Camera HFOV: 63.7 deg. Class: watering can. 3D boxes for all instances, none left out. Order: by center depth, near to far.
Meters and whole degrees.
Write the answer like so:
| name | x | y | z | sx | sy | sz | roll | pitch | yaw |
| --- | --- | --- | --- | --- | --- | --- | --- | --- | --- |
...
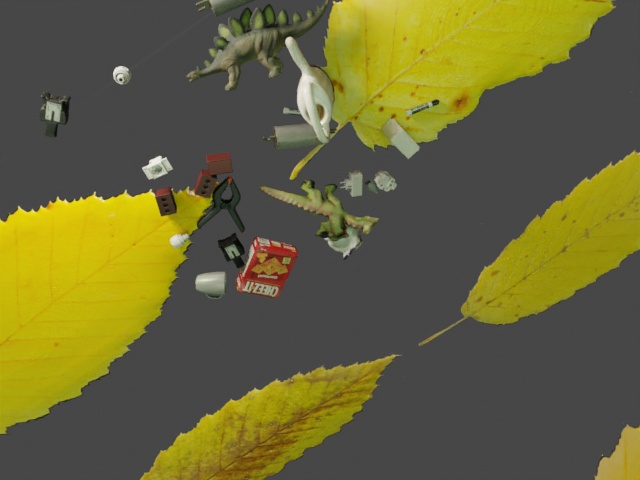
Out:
| name | x | y | z | sx | sy | sz | roll | pitch | yaw |
| --- | --- | --- | --- | --- | --- | --- | --- | --- | --- |
| watering can | -0.024 | -0.459 | 1.532 | 0.104 | 0.230 | 0.340 | -12 | 125 | 12 |

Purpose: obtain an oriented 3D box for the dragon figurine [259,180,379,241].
| name | x | y | z | sx | sy | sz | roll | pitch | yaw |
| --- | --- | --- | --- | --- | --- | --- | --- | --- | --- |
| dragon figurine | 0.005 | -0.088 | 1.753 | 0.410 | 0.248 | 0.119 | 4 | 124 | -21 |

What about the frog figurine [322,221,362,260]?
| name | x | y | z | sx | sy | sz | roll | pitch | yaw |
| --- | --- | --- | --- | --- | --- | --- | --- | --- | --- |
| frog figurine | 0.069 | -0.022 | 1.892 | 0.159 | 0.125 | 0.135 | 38 | 144 | -10 |
